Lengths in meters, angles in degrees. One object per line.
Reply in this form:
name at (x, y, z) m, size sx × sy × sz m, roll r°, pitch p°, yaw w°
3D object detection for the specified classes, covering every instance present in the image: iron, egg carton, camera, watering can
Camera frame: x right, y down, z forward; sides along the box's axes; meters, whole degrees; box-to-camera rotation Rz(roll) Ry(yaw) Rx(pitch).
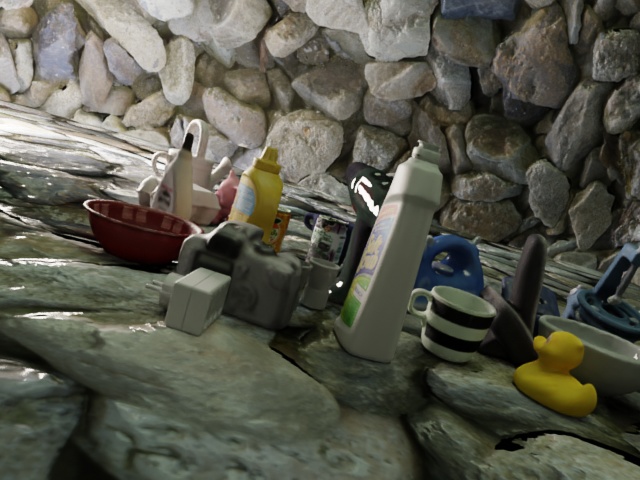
iron at (0.203, 0.050, 0.991) m, size 0.118 × 0.141 × 0.259 m, roll 24°, pitch 11°, yaw 40°
egg carton at (-0.274, -0.076, 1.113) m, size 0.107 × 0.069 × 0.151 m, roll 24°, pitch 12°, yaw 40°
camera at (-0.084, 0.031, 0.703) m, size 0.143 × 0.101 × 0.137 m, roll 19°, pitch 9°, yaw 11°
watering can at (-0.279, -0.168, 1.263) m, size 0.100 × 0.194 × 0.173 m, roll 22°, pitch 10°, yaw 31°

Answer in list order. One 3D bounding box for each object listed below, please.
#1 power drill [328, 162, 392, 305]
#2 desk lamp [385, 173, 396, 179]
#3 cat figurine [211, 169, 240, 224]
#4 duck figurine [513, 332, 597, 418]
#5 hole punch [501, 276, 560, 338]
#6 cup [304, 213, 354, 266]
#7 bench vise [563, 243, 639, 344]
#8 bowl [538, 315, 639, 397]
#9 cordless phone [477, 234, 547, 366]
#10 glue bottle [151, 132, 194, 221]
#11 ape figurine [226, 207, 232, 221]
power drill at (0.062, -0.010, 0.884) m, size 0.076 × 0.208 × 0.229 m, roll 14°, pitch 9°, yaw -20°
desk lamp at (0.157, -0.021, 1.115) m, size 0.117 × 0.213 × 0.204 m, roll 22°, pitch 10°, yaw 30°
cat figurine at (-0.185, -0.088, 1.197) m, size 0.067 × 0.118 × 0.128 m, roll 16°, pitch 9°, yaw -3°
duck figurine at (0.291, 0.155, 0.692) m, size 0.078 × 0.086 × 0.104 m, roll 12°, pitch 10°, yaw -29°
hole punch at (0.377, 0.124, 1.032) m, size 0.108 × 0.091 × 0.101 m, roll 17°, pitch 9°, yaw 0°
cup at (0.010, 0.004, 1.069) m, size 0.117 × 0.095 × 0.092 m, roll 22°, pitch 10°, yaw 28°
bench vise at (0.488, 0.095, 0.996) m, size 0.122 × 0.220 × 0.207 m, roll 14°, pitch 9°, yaw -20°
bowl at (0.379, 0.170, 0.802) m, size 0.167 × 0.075 × 0.167 m, roll 17°, pitch 9°, yaw -2°
cordless phone at (0.291, 0.078, 0.844) m, size 0.094 × 0.185 × 0.147 m, roll 17°, pitch 9°, yaw 0°
glue bottle at (-0.236, -0.093, 0.947) m, size 0.077 × 0.173 × 0.037 m, roll 23°, pitch 11°, yaw 35°
ape figurine at (-0.147, -0.041, 1.058) m, size 0.076 × 0.092 × 0.078 m, roll 18°, pitch 9°, yaw 5°
